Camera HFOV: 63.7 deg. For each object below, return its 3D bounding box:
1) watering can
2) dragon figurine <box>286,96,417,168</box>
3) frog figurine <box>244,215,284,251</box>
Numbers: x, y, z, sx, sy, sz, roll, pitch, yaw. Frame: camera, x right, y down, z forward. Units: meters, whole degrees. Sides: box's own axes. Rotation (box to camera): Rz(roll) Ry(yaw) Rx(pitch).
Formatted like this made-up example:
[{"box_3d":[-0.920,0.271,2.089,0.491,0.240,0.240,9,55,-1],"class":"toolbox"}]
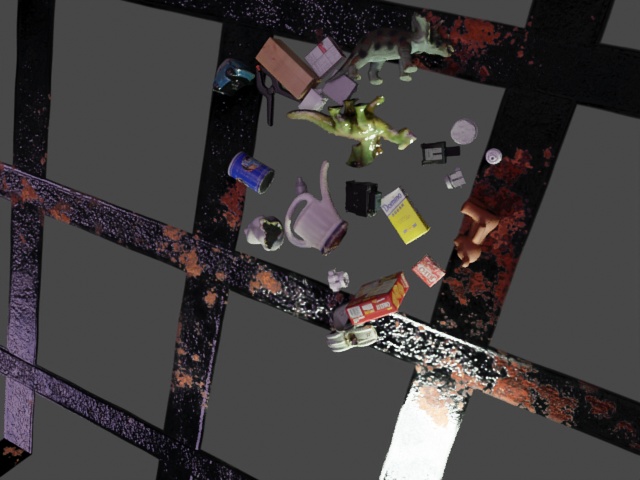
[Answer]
[{"box_3d":[0.005,-0.091,1.807,0.225,0.105,0.341,39,121,9],"class":"watering can"},{"box_3d":[0.109,-0.343,1.697,0.409,0.125,0.238,-4,120,16],"class":"dragon figurine"},{"box_3d":[-0.209,-0.024,1.937,0.136,0.124,0.158,59,152,-10],"class":"frog figurine"}]
